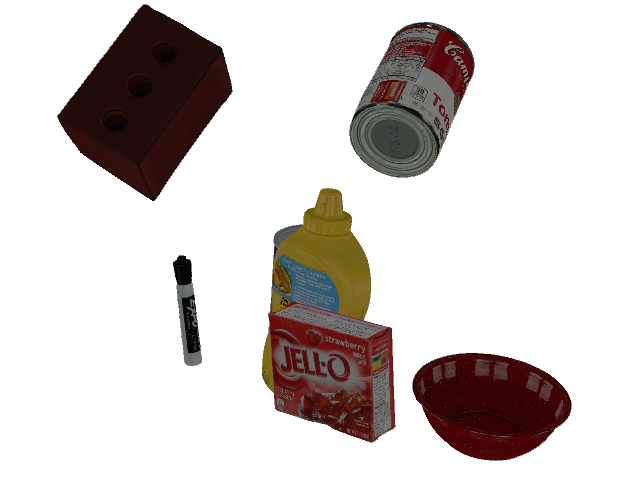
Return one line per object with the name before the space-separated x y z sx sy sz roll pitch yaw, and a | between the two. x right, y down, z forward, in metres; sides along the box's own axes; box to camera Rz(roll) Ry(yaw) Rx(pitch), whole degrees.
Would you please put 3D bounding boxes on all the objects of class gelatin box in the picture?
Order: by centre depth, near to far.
gelatin box | 0.006 0.087 0.715 0.089 0.073 0.030 12 23 38

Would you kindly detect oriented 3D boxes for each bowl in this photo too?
bowl | 0.173 0.178 1.099 0.162 0.055 0.162 3 23 -1

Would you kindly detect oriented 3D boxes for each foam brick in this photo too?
foam brick | -0.090 -0.072 0.561 0.053 0.078 0.051 31 -13 10

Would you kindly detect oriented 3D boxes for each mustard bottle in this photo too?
mustard bottle | -0.001 0.049 0.918 0.058 0.192 0.096 -13 26 -43

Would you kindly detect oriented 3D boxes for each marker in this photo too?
marker | -0.138 0.073 1.107 0.020 0.121 0.020 -3 22 1

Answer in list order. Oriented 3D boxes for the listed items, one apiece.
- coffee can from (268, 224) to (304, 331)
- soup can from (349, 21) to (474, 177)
coffee can | -0.016 0.062 1.447 0.103 0.140 0.103 4 24 -2
soup can | 0.067 -0.103 0.780 0.069 0.068 0.102 0 43 27
